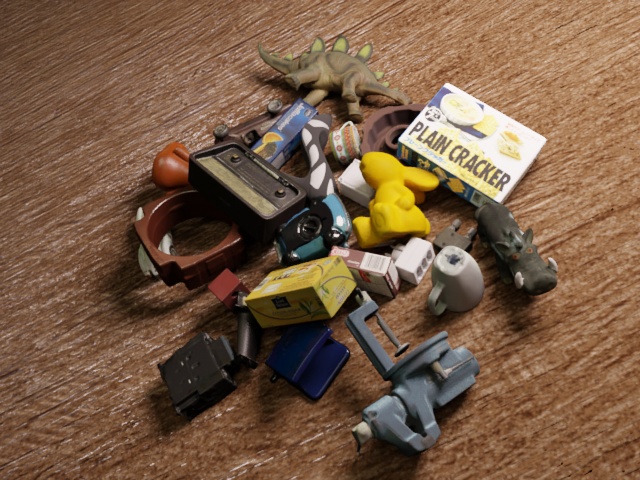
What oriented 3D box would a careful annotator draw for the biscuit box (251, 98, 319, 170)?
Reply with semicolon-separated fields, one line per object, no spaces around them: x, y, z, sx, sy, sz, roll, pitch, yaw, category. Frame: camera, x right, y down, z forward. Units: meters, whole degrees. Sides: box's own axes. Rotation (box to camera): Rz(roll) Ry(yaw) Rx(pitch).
-0.086;-0.219;1.197;0.063;0.059;0.202;39;80;16;biscuit box

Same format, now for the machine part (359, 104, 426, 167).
0.168;-0.200;1.098;0.179;0.056;0.179;-10;56;15;machine part

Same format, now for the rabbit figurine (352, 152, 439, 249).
0.134;-0.084;0.972;0.162;0.122;0.173;-13;73;-15;rabbit figurine

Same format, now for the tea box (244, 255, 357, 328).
-0.035;0.090;0.922;0.170;0.068;0.098;-14;23;41;tea box

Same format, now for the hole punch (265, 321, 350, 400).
-0.029;0.187;0.899;0.116;0.092;0.142;25;73;37;hole punch

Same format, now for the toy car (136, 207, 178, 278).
-0.362;-0.004;1.185;0.073;0.056;0.202;-24;52;6;toy car

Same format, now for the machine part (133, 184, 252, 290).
-0.255;-0.010;1.093;0.201;0.087;0.202;-29;57;-20;machine part

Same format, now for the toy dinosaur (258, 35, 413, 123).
0.008;-0.392;1.270;0.472;0.105;0.198;22;61;23;toy dinosaur

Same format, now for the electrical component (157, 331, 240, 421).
-0.211;0.234;0.960;0.134;0.058;0.115;-37;54;-4;electrical component

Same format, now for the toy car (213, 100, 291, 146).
-0.150;-0.253;1.246;0.202;0.089;0.053;-21;52;6;toy car

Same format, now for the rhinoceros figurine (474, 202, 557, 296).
0.314;0.013;0.858;0.073;0.112;0.190;-22;44;5;rhinoceros figurine

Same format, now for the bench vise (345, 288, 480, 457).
0.109;0.188;0.805;0.224;0.128;0.241;-32;69;-10;bench vise

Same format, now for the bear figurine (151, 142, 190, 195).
-0.275;-0.147;1.224;0.196;0.120;0.132;10;15;0;bear figurine

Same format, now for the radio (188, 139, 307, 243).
-0.144;-0.104;1.073;0.230;0.073;0.131;39;48;20;radio

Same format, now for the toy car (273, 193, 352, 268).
-0.002;-0.003;1.004;0.162;0.102;0.109;-35;54;17;toy car

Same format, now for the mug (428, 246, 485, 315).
0.210;0.064;0.868;0.109;0.107;0.081;-42;51;-10;mug

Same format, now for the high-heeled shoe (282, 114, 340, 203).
0.018;-0.174;1.140;0.145;0.086;0.249;24;58;10;high-heeled shoe

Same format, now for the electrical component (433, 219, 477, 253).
0.233;0.007;0.951;0.094;0.021;0.063;-47;53;-11;electrical component

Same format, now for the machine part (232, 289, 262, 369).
-0.125;0.159;0.960;0.039;0.084;0.139;-29;49;39;machine part
